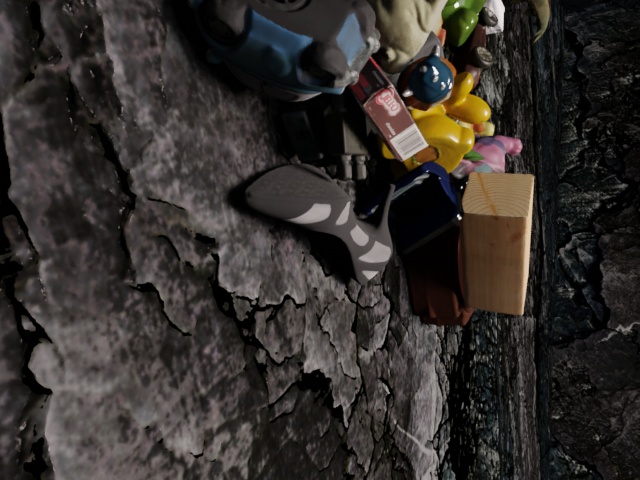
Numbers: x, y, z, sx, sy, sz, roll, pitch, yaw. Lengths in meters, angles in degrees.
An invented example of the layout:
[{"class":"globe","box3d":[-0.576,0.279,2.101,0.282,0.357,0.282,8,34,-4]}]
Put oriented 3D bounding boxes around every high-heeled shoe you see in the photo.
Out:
[{"class":"high-heeled shoe","box3d":[-0.001,-0.002,0.601,0.248,0.086,0.145,-3,123,-42]}]

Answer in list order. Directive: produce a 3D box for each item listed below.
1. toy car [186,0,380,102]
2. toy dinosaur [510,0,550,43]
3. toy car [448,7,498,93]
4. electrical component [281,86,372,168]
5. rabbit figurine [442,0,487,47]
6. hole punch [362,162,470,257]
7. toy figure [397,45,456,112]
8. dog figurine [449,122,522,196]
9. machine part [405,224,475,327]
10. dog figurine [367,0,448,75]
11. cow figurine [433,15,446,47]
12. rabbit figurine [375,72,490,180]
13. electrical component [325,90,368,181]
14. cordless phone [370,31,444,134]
[{"class":"toy car","box3d":[-0.034,-0.179,0.478,0.109,0.162,0.103,-62,-179,-27]},{"class":"toy dinosaur","box3d":[0.278,-0.464,0.849,0.471,0.199,0.105,31,80,-34]},{"class":"toy car","box3d":[0.247,-0.304,0.878,0.053,0.089,0.202,32,48,-11]},{"class":"electrical component","box3d":[0.007,-0.148,0.602,0.134,0.058,0.114,-57,134,-43]},{"class":"rabbit figurine","box3d":[0.186,-0.409,0.807,0.121,0.159,0.170,-55,165,-17]},{"class":"hole punch","box3d":[0.129,-0.055,0.744,0.092,0.142,0.116,46,25,-11]},{"class":"toy figure","box3d":[0.116,-0.172,0.583,0.154,0.058,0.064,-75,174,-75]},{"class":"dog figurine","box3d":[0.239,-0.127,0.909,0.219,0.192,0.108,-25,142,-45]},{"class":"machine part","box3d":[0.225,0.033,0.939,0.201,0.087,0.201,-35,120,-55]},{"class":"dog figurine","box3d":[0.031,-0.280,0.571,0.190,0.121,0.172,24,52,-16]},{"class":"cow figurine","box3d":[0.118,-0.354,0.749,0.194,0.127,0.085,82,21,-47]},{"class":"rabbit figurine","box3d":[0.160,-0.186,0.801,0.121,0.162,0.173,43,34,-36]},{"class":"electrical component","box3d":[0.030,-0.109,0.561,0.063,0.021,0.094,-15,101,-60]},{"class":"cordless phone","box3d":[0.070,-0.248,0.700,0.146,0.089,0.184,-39,97,-6]}]
